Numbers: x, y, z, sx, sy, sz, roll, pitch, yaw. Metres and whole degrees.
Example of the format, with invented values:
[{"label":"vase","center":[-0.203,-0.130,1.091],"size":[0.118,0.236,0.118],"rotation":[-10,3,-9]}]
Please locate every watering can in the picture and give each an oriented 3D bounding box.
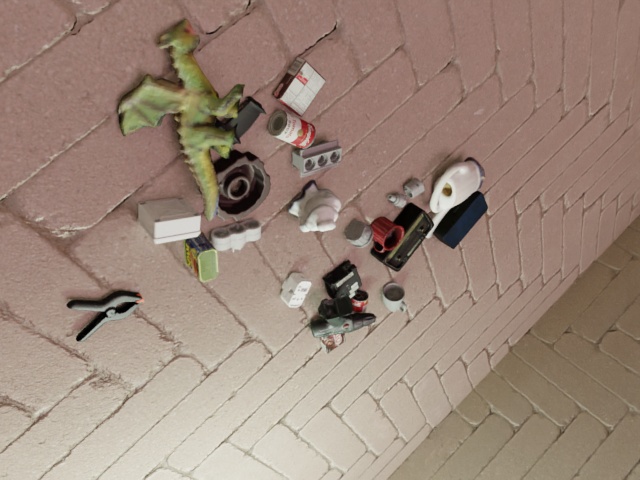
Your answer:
[{"label":"watering can","center":[0.468,-0.160,1.830],"size":[0.227,0.105,0.339],"rotation":[-31,149,-23]}]

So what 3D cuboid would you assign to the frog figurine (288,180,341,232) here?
[{"label":"frog figurine","center":[0.004,-0.071,1.416],"size":[0.138,0.162,0.120],"rotation":[-36,139,-16]}]

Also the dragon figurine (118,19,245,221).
[{"label":"dragon figurine","center":[-0.292,-0.241,1.072],"size":[0.242,0.124,0.405],"rotation":[11,107,-18]}]
